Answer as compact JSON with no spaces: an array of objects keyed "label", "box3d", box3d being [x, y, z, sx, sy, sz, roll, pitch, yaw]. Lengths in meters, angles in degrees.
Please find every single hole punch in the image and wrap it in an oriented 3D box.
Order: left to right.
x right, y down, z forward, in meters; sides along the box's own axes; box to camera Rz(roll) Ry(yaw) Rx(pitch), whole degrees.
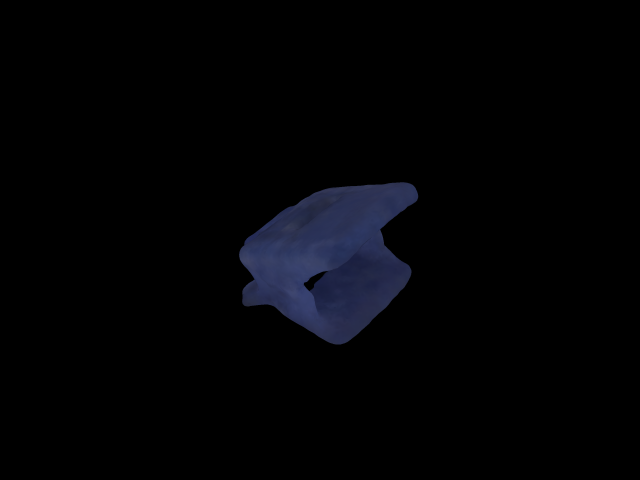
[{"label":"hole punch","box3d":[0.004,0.001,0.400,0.100,0.091,0.109,26,45,28]}]
